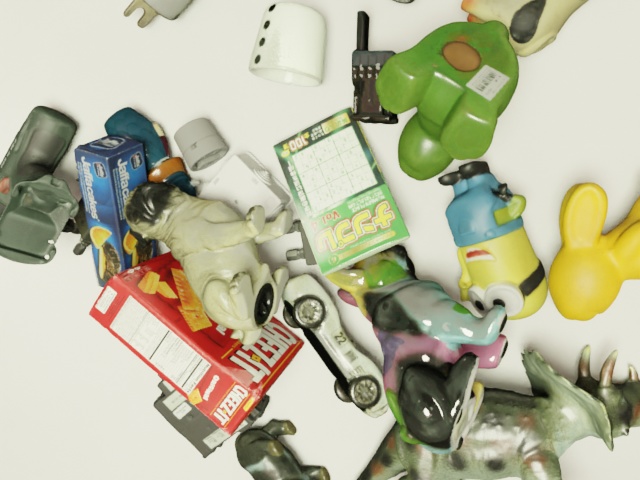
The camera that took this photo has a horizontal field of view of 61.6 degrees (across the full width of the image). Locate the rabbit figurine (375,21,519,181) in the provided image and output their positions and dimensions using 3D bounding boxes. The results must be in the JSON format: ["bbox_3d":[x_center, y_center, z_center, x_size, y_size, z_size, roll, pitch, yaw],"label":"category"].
[{"bbox_3d":[0.124,-0.139,0.562,0.121,0.170,0.159,29,64,7],"label":"rabbit figurine"}]

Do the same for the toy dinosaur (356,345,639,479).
[{"bbox_3d":[0.175,0.232,0.625,0.405,0.131,0.192,-14,83,21],"label":"toy dinosaur"}]

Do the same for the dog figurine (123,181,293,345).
[{"bbox_3d":[-0.143,0.022,0.624,0.191,0.121,0.172,7,81,20],"label":"dog figurine"}]

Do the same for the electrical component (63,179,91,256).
[{"bbox_3d":[-0.320,-0.039,0.733,0.102,0.045,0.078,-42,54,21],"label":"electrical component"}]

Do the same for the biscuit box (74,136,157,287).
[{"bbox_3d":[-0.254,-0.028,0.682,0.059,0.063,0.202,17,123,23],"label":"biscuit box"}]

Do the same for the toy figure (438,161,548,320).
[{"bbox_3d":[0.194,0.002,0.593,0.089,0.082,0.180,-17,88,-10],"label":"toy figure"}]

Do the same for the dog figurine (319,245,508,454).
[{"bbox_3d":[0.084,0.102,0.594,0.219,0.108,0.191,21,72,34],"label":"dog figurine"}]

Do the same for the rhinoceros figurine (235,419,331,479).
[{"bbox_3d":[-0.049,0.338,0.720,0.112,0.073,0.190,-29,91,16],"label":"rhinoceros figurine"}]

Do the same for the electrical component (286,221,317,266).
[{"bbox_3d":[-0.001,-0.002,0.675,0.094,0.021,0.063,-7,97,17],"label":"electrical component"}]

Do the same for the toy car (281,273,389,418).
[{"bbox_3d":[0.018,0.131,0.665,0.056,0.073,0.201,-35,90,-19],"label":"toy car"}]

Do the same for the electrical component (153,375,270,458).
[{"bbox_3d":[-0.153,0.208,0.726,0.115,0.058,0.134,-37,97,15],"label":"electrical component"}]

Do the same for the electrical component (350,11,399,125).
[{"bbox_3d":[0.064,-0.190,0.600,0.048,0.075,0.119,5,98,15],"label":"electrical component"}]

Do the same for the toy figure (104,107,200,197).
[{"bbox_3d":[-0.213,-0.101,0.697,0.064,0.058,0.154,-38,94,23],"label":"toy figure"}]

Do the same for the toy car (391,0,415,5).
[{"bbox_3d":[0.041,-0.323,0.592,0.202,0.053,0.089,21,94,14],"label":"toy car"}]

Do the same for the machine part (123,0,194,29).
[{"bbox_3d":[-0.145,-0.343,0.625,0.243,0.079,0.079,-39,88,19],"label":"machine part"}]

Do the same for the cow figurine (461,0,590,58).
[{"bbox_3d":[0.252,-0.268,0.530,0.127,0.085,0.195,44,105,10],"label":"cow figurine"}]

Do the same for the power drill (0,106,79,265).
[{"bbox_3d":[-0.383,-0.050,0.700,0.086,0.207,0.232,26,102,-35],"label":"power drill"}]

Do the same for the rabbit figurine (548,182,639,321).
[{"bbox_3d":[0.309,0.011,0.544,0.173,0.122,0.162,-36,85,18],"label":"rabbit figurine"}]
